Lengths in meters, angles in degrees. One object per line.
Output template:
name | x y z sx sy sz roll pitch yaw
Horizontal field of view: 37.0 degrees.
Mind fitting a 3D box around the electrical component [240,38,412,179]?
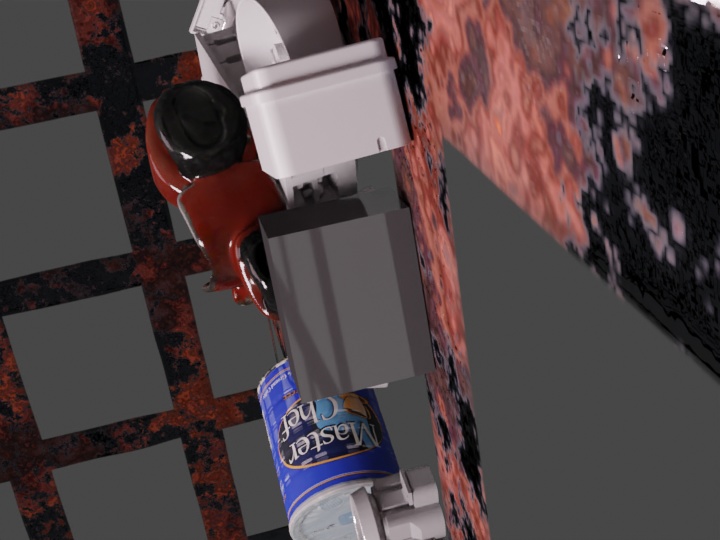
electrical component | -0.023 -0.091 0.601 0.113 0.078 0.057 -140 35 -77

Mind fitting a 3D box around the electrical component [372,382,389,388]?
electrical component | -0.014 0.080 0.862 0.044 0.065 0.044 167 90 -82

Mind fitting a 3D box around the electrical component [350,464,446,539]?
electrical component | 0.026 0.178 0.767 0.058 0.057 0.078 -112 12 -50

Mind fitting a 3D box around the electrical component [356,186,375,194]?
electrical component | 0.000 0.000 0.728 0.099 0.064 0.099 57 163 28

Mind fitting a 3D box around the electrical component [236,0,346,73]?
electrical component | -0.042 -0.135 0.711 0.099 0.064 0.099 167 90 -82

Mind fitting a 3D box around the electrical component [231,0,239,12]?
electrical component | -0.082 -0.244 0.854 0.078 0.058 0.057 -111 8 -46

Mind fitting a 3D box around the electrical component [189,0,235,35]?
electrical component | -0.096 -0.201 0.898 0.042 0.081 0.063 -63 30 29

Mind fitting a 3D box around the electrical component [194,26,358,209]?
electrical component | -0.059 -0.097 0.819 0.105 0.060 0.186 86 158 -47

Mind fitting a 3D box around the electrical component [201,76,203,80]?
electrical component | -0.119 -0.148 0.911 0.043 0.062 0.043 45 -170 -10
